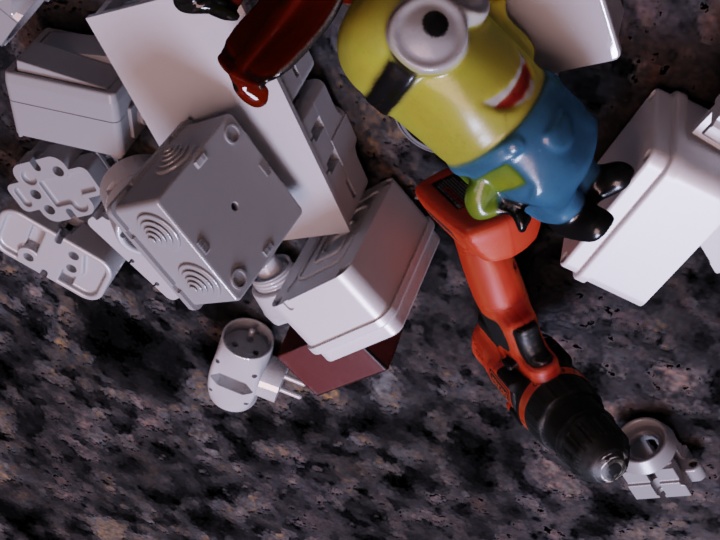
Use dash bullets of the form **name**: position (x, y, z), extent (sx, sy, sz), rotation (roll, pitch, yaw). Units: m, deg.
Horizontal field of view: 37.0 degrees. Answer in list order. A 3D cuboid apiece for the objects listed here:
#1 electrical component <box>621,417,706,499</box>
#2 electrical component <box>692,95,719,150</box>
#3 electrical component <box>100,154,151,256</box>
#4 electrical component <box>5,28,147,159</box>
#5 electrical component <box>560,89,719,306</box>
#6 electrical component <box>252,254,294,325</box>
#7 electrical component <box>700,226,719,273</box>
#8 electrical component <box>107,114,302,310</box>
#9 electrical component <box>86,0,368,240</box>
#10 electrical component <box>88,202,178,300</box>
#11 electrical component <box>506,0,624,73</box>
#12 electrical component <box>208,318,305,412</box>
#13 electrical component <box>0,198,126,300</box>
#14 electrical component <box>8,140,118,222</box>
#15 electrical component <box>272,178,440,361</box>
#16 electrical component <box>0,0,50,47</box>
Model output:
- **electrical component**: position (0.228, 0.147, 0.837), extent (0.066, 0.048, 0.055), rotation (-12, 134, 31)
- **electrical component**: position (0.260, -0.080, 0.594), extent (0.121, 0.063, 0.078), rotation (30, 135, -7)
- **electrical component**: position (-0.145, -0.043, 0.729), extent (0.055, 0.047, 0.055), rotation (-14, 134, -14)
- **electrical component**: position (-0.182, -0.123, 0.732), extent (0.096, 0.061, 0.061), rotation (13, 135, 10)
- **electrical component**: position (0.175, -0.044, 0.653), extent (0.057, 0.078, 0.113), rotation (25, 136, -6)
- **electrical component**: position (-0.064, 0.008, 0.822), extent (0.043, 0.043, 0.062), rotation (-8, 127, 28)
- **electrical component**: position (0.242, -0.030, 0.665), extent (0.064, 0.042, 0.081), rotation (-18, 123, 36)
- **electrical component**: position (-0.092, -0.036, 0.664), extent (0.048, 0.099, 0.099), rotation (-6, 130, 43)
- **electrical component**: position (-0.078, -0.109, 0.704), extent (0.105, 0.060, 0.186), rotation (-6, 129, 26)
- **electrical component**: position (-0.147, -0.032, 0.808), extent (0.050, 0.055, 0.089), rotation (-26, 119, 38)
- **electrical component**: position (0.094, -0.157, 0.597), extent (0.100, 0.048, 0.099), rotation (-8, 128, 28)
- **electrical component**: position (-0.084, 0.087, 0.905), extent (0.079, 0.043, 0.077), rotation (22, 136, 1)
- **electrical component**: position (-0.227, -0.029, 0.840), extent (0.095, 0.059, 0.053), rotation (31, 135, -8)
- **electrical component**: position (-0.212, -0.076, 0.792), extent (0.078, 0.057, 0.058), rotation (-9, 127, 29)
- **electrical component**: position (0.000, 0.000, 0.739), extent (0.078, 0.113, 0.057), rotation (-25, 116, 38)
- **electrical component**: position (-0.179, -0.210, 0.616), extent (0.060, 0.105, 0.186), rotation (40, 133, -17)
